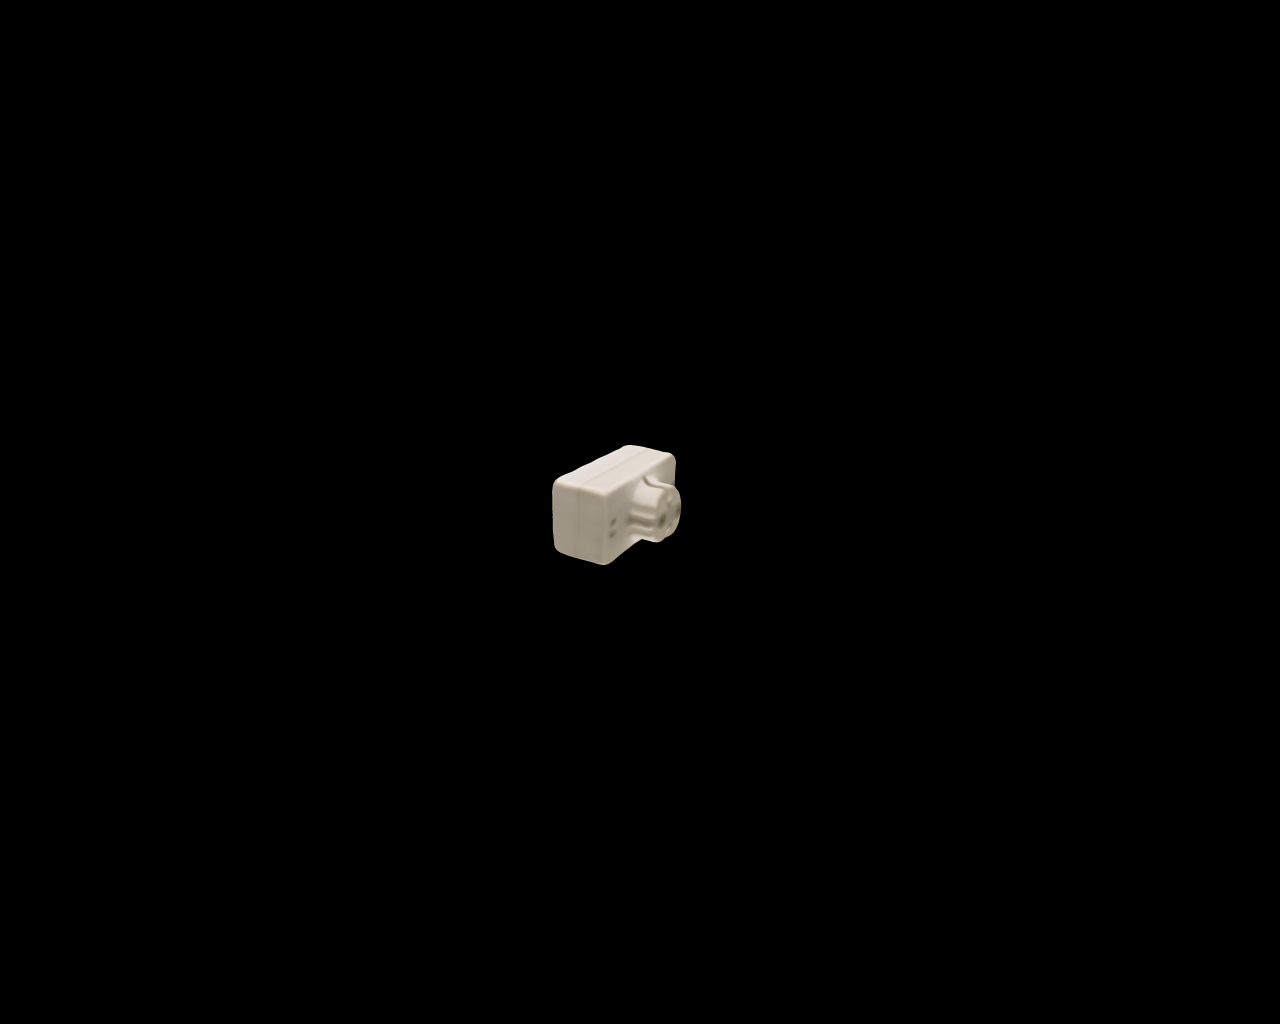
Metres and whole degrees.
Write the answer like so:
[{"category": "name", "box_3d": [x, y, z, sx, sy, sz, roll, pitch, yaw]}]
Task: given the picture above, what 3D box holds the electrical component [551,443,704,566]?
[{"category": "electrical component", "box_3d": [0.001, -0.003, 0.650, 0.076, 0.047, 0.083, 13, 26, 29]}]
